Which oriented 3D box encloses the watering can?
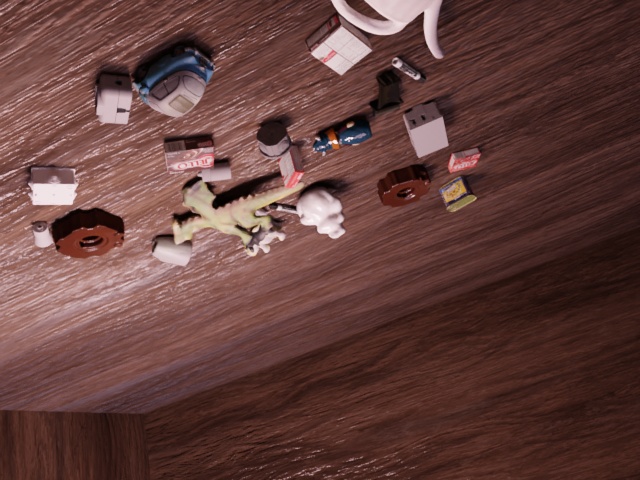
[{"bbox_3d":[0.175,-0.455,0.932,0.347,0.106,0.220,7,-35,-40],"label":"watering can"}]

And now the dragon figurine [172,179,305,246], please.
[{"bbox_3d":[-0.259,-0.095,1.412,0.404,0.125,0.241,-36,-39,31],"label":"dragon figurine"}]

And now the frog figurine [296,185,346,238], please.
[{"bbox_3d":[0.005,-0.077,1.533,0.137,0.162,0.121,-21,-27,9],"label":"frog figurine"}]
